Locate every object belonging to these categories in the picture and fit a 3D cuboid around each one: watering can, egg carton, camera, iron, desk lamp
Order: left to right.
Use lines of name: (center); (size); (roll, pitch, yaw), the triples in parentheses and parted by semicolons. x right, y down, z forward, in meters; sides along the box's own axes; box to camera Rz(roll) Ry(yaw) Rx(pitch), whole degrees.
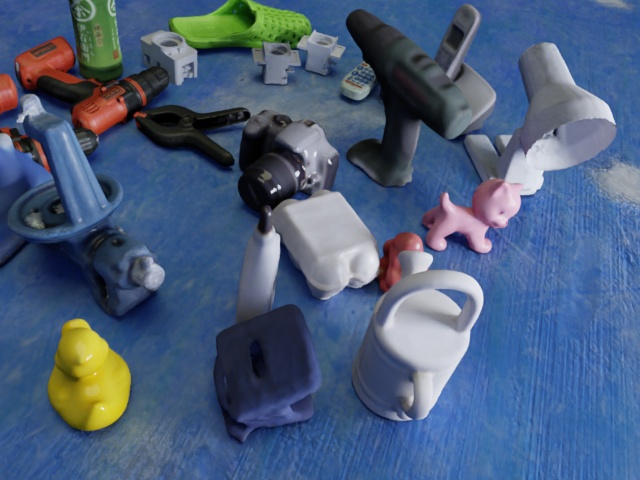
iron: (-0.404, -0.047, 0.636); (0.118, 0.141, 0.259); (26, 48, 12)
camera: (-0.062, -0.111, 0.796); (0.143, 0.101, 0.137); (31, 49, 17)
egg carton: (0.007, 0.003, 0.727); (0.107, 0.069, 0.150); (-18, 54, -26)
watering can: (0.096, 0.088, 0.581); (0.101, 0.194, 0.172); (-9, 50, -19)
desk lamp: (0.316, -0.164, 0.848); (0.118, 0.213, 0.203); (-2, 48, -13)

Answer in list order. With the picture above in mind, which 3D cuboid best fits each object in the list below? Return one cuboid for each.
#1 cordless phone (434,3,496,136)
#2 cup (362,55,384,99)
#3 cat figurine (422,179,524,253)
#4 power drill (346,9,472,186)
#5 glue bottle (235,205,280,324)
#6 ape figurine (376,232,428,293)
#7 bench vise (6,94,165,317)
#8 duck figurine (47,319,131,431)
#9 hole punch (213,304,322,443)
cordless phone: (0.240, -0.283, 0.961); (0.094, 0.185, 0.147); (-19, 54, -26)
cup: (0.125, -0.286, 1.002); (0.117, 0.095, 0.092); (14, 47, 1)
cat figurine: (0.215, -0.044, 0.781); (0.128, 0.118, 0.067); (2, 47, -10)
power drill: (0.105, -0.192, 0.832); (0.076, 0.208, 0.229); (-32, 61, -34)
glue bottle: (-0.064, 0.026, 0.619); (0.037, 0.173, 0.078); (12, 46, -1)
ape figurine: (0.102, 0.025, 0.711); (0.076, 0.092, 0.078); (25, 48, 11)
bench vise: (-0.240, -0.038, 0.608); (0.207, 0.220, 0.121); (20, 47, 7)
duck figurine: (-0.226, 0.124, 0.553); (0.078, 0.086, 0.104); (-15, 52, -24)
hole punch: (-0.056, 0.131, 0.580); (0.101, 0.091, 0.108); (-6, 49, -17)
